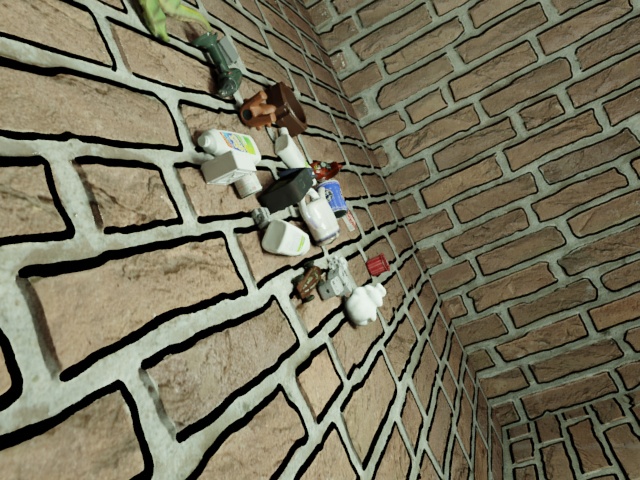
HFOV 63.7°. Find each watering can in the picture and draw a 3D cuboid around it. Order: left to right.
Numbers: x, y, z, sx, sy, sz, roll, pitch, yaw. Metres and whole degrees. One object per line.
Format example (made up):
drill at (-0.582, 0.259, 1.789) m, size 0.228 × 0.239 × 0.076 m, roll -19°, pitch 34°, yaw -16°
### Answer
watering can at (0.006, -0.097, 1.936) m, size 0.224 × 0.103 × 0.351 m, roll 64°, pitch 19°, yaw -4°

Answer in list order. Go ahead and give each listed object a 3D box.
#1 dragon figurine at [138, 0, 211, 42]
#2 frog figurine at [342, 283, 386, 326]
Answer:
dragon figurine at (-0.464, -0.682, 1.508) m, size 0.404 × 0.121 × 0.248 m, roll 38°, pitch 49°, yaw -49°
frog figurine at (0.169, 0.232, 1.864) m, size 0.138 × 0.158 × 0.123 m, roll 66°, pitch 19°, yaw 4°
